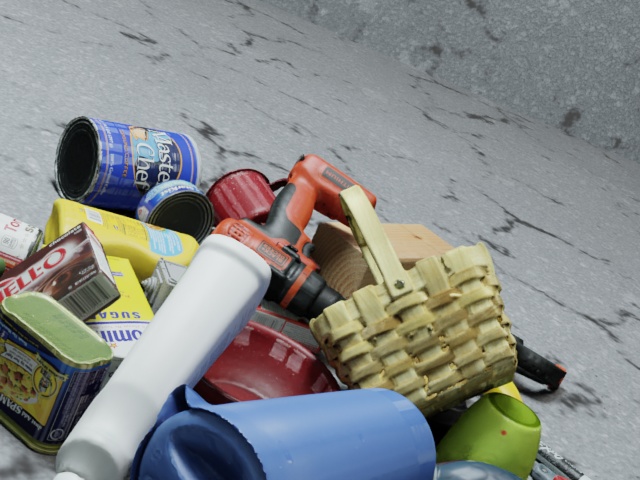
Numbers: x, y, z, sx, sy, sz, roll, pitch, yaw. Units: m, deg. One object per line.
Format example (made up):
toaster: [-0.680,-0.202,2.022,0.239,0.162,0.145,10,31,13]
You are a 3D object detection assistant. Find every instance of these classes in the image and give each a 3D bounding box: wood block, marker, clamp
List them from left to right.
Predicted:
wood block: [0.078,0.037,1.329,0.205,0.090,0.091,0,31,-49]
clamp: [0.145,0.184,1.110,0.171,0.039,0.120,-5,25,-44]
clamp: [0.218,0.125,1.303,0.209,0.036,0.165,30,0,-34]
marker: [0.242,0.230,1.143,0.121,0.020,0.020,38,23,30]

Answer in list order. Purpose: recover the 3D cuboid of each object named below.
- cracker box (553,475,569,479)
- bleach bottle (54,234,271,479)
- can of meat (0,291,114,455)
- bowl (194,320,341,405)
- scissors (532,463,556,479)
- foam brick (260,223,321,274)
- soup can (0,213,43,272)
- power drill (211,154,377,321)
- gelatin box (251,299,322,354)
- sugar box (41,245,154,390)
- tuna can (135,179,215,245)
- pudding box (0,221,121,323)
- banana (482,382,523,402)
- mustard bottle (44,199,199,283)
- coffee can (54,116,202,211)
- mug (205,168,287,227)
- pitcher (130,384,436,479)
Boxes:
cracker box: [0.305,0.311,0.943,0.213,0.072,0.164,21,21,-16]
bleach bottle: [-0.127,0.107,0.821,0.068,0.103,0.250,31,44,3]
can of meat: [-0.216,0.101,0.829,0.102,0.084,0.057,33,22,22]
bowl: [-0.064,0.134,0.968,0.162,0.055,0.162,22,20,-9]
scissors: [0.227,0.249,1.084,0.202,0.016,0.096,30,22,21]
foam brick: [-0.046,0.026,1.250,0.051,0.053,0.078,9,34,-40]
soup can: [-0.315,0.003,0.980,0.102,0.068,0.068,23,20,-10]
power drill: [-0.008,0.001,1.174,0.184,0.057,0.187,36,46,0]
gelatin box: [-0.039,0.083,1.163,0.089,0.030,0.073,20,20,-14]
sugar box: [-0.201,0.072,0.975,0.093,0.048,0.176,11,23,-32]
tuna can: [-0.164,-0.025,1.201,0.085,0.086,0.034,8,25,-40]
pudding box: [-0.233,0.046,0.915,0.039,0.113,0.090,60,-3,-37]
banana: [0.161,0.141,1.248,0.198,0.037,0.069,33,28,20]
mustard bottle: [-0.188,0.012,1.120,0.191,0.058,0.096,16,17,-24]
coffee can: [-0.225,-0.085,1.254,0.140,0.103,0.103,6,28,-42]
mug: [-0.075,-0.033,1.300,0.082,0.117,0.093,53,-10,43]
pitcher: [-0.012,0.189,0.808,0.145,0.149,0.242,22,13,35]
